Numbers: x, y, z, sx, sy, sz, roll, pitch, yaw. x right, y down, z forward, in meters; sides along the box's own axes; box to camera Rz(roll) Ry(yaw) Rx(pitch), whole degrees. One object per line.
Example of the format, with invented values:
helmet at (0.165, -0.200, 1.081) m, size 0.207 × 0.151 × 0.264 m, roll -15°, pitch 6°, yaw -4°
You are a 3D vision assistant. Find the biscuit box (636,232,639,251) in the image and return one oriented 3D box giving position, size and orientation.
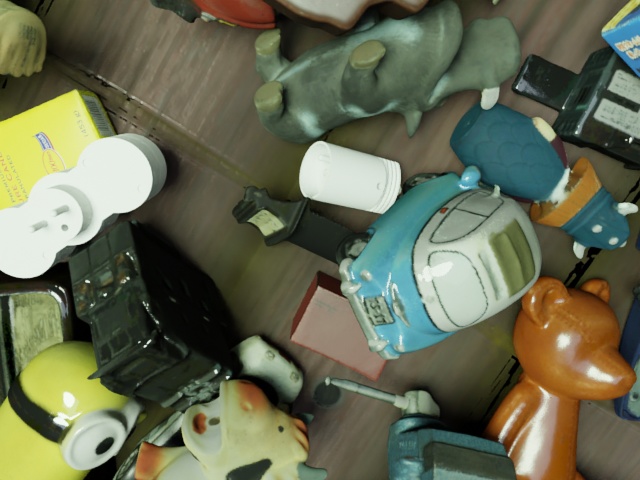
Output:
biscuit box at (0.308, -0.075, 0.402) m, size 0.063 × 0.059 × 0.202 m, roll 10°, pitch 100°, yaw 0°

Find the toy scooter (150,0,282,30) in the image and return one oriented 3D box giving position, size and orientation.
toy scooter at (-0.090, -0.211, 0.325) m, size 0.135 × 0.075 × 0.183 m, roll -19°, pitch 119°, yaw -4°

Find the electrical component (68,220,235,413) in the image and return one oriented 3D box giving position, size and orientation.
electrical component at (-0.123, 0.051, 0.402) m, size 0.058 × 0.114 × 0.134 m, roll -31°, pitch 56°, yaw 5°

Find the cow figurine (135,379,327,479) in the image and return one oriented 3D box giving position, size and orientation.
cow figurine at (-0.073, 0.188, 0.392) m, size 0.127 × 0.086 × 0.194 m, roll 8°, pitch 112°, yaw -16°

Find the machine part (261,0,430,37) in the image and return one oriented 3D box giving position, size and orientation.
machine part at (0.011, -0.198, 0.274) m, size 0.179 × 0.056 × 0.179 m, roll -2°, pitch 111°, yaw -4°

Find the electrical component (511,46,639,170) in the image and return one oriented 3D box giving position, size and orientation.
electrical component at (0.213, -0.107, 0.407) m, size 0.119 × 0.048 × 0.074 m, roll 26°, pitch 99°, yaw -4°

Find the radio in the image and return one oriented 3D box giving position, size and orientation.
radio at (-0.252, 0.136, 0.450) m, size 0.131 × 0.073 × 0.229 m, roll 0°, pitch 99°, yaw 0°

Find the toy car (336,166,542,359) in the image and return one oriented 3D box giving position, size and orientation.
toy car at (0.093, 0.010, 0.372) m, size 0.103 × 0.161 × 0.109 m, roll -12°, pitch 106°, yaw 49°

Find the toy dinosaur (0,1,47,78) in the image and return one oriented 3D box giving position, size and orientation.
toy dinosaur at (-0.276, -0.155, 0.346) m, size 0.199 × 0.105 × 0.471 m, roll 42°, pitch 104°, yaw 28°

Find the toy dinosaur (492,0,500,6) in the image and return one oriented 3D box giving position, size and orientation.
toy dinosaur at (0.044, -0.273, 0.354) m, size 0.405 × 0.131 × 0.192 m, roll 9°, pitch 100°, yaw 7°

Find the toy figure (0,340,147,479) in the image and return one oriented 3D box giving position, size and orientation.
toy figure at (-0.204, 0.150, 0.377) m, size 0.180 × 0.082 × 0.089 m, roll -43°, pitch 99°, yaw 10°

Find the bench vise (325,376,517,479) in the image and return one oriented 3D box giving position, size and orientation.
bench vise at (0.051, 0.241, 0.414) m, size 0.129 × 0.224 × 0.240 m, roll 8°, pitch 140°, yaw -22°

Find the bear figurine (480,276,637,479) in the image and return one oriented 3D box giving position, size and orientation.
bear figurine at (0.195, 0.133, 0.414) m, size 0.120 × 0.132 × 0.195 m, roll 9°, pitch 108°, yaw -37°

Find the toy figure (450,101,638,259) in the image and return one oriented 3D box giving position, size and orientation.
toy figure at (0.174, -0.047, 0.413) m, size 0.154 × 0.064 × 0.058 m, roll 34°, pitch 63°, yaw -8°

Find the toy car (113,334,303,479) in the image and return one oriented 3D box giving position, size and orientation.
toy car at (-0.098, 0.169, 0.462) m, size 0.073 × 0.056 × 0.201 m, roll 41°, pitch 100°, yaw -12°

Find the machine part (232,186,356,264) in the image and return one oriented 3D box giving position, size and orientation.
machine part at (-0.001, -0.001, 0.424) m, size 0.139 × 0.084 × 0.039 m, roll 25°, pitch 69°, yaw -12°

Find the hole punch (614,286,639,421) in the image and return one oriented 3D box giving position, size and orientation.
hole punch at (0.307, 0.100, 0.430) m, size 0.142 × 0.092 × 0.116 m, roll 8°, pitch 70°, yaw 3°

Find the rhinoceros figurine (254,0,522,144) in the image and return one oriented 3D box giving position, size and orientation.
rhinoceros figurine at (0.042, -0.114, 0.382) m, size 0.190 × 0.112 × 0.073 m, roll -13°, pitch 59°, yaw 17°
